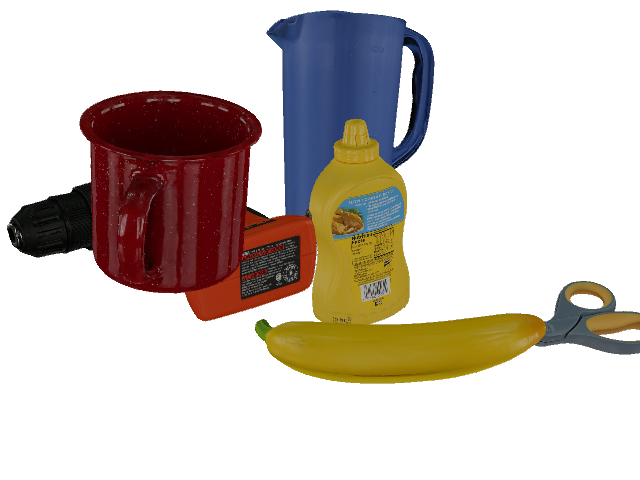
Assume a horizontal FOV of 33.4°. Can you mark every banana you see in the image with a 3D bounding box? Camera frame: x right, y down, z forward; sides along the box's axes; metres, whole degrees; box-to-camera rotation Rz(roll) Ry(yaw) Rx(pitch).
[{"bbox_3d":[0.048,0.066,0.697,0.198,0.037,0.069,1,29,8],"label":"banana"}]

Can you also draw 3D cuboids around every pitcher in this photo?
[{"bbox_3d":[0.030,-0.121,1.142,0.149,0.243,0.144,5,7,22],"label":"pitcher"}]

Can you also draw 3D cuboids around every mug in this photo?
[{"bbox_3d":[-0.081,-0.020,0.555,0.093,0.081,0.117,7,28,3],"label":"mug"}]

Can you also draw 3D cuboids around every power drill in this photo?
[{"bbox_3d":[-0.108,-0.005,0.765,0.184,0.057,0.188,-18,30,-33],"label":"power drill"}]

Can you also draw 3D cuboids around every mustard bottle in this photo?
[{"bbox_3d":[0.036,-0.018,0.987,0.096,0.192,0.058,-15,26,-26],"label":"mustard bottle"}]

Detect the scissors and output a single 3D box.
[{"bbox_3d":[0.180,0.064,0.868,0.201,0.016,0.096,2,32,-16],"label":"scissors"}]
